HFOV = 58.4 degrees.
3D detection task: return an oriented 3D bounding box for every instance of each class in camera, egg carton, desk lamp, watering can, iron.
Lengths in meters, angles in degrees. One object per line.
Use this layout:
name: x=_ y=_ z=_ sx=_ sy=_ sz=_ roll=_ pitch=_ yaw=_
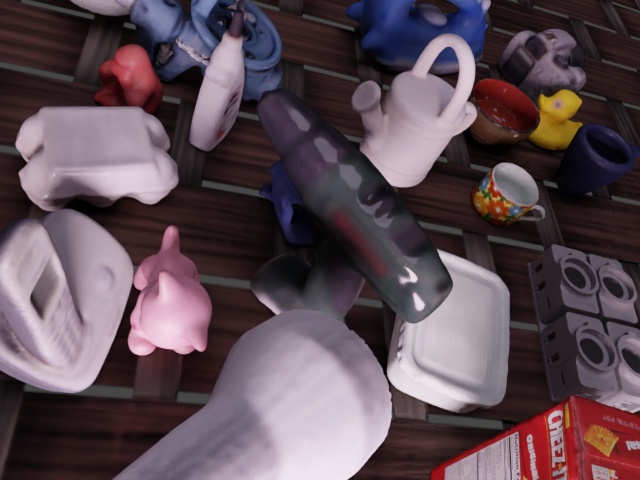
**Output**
camera: x=0.402 y=-0.296 z=0.971 sx=0.137 sy=0.100 sz=0.143 roll=-15 pitch=63 yaw=-29
egg carton: x=-0.227 y=-0.084 z=0.590 sx=0.151 sy=0.069 sz=0.107 roll=-8 pitch=60 yaw=-26
desk lamp: x=-0.069 y=0.161 z=0.387 sx=0.204 sy=0.213 sz=0.118 roll=-33 pitch=73 yaw=-36
watering can: x=0.122 y=-0.160 z=0.703 sx=0.173 sy=0.194 sz=0.100 roll=-27 pitch=69 yaw=-34
iron: x=0.180 y=-0.348 z=0.893 sx=0.259 sy=0.141 sz=0.118 roll=-4 pitch=58 yaw=-24

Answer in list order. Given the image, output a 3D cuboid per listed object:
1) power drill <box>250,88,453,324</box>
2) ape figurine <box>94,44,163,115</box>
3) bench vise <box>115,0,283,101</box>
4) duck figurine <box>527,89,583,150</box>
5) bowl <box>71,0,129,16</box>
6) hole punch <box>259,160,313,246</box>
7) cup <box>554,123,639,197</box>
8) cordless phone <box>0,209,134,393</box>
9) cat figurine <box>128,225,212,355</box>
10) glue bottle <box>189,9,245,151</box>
power drill: x=0.005 y=0.002 z=0.532 sx=0.229 sy=0.208 sz=0.076 roll=43 pitch=52 yaw=11
ape figurine: x=-0.215 y=-0.183 z=0.650 sx=0.076 sy=0.092 sz=0.077 roll=-6 pitch=59 yaw=-25
bench vise: x=-0.127 y=-0.264 z=0.660 sx=0.208 sy=0.219 sz=0.121 roll=1 pitch=56 yaw=-21
duck figurine: x=0.373 y=-0.194 z=0.897 sx=0.105 sy=0.086 sz=0.077 roll=16 pitch=52 yaw=-10
bowl: x=-0.281 y=-0.348 z=0.752 sx=0.168 sy=0.074 sz=0.167 roll=11 pitch=53 yaw=-15
hole punch: x=0.000 y=-0.059 z=0.649 sx=0.109 sy=0.091 sz=0.101 roll=-10 pitch=61 yaw=-27
cup: x=0.402 y=-0.109 z=0.843 sx=0.118 sy=0.095 sz=0.091 roll=-3 pitch=58 yaw=-23
cordless phone: x=-0.203 y=0.024 z=0.449 sx=0.094 sy=0.185 sz=0.147 roll=14 pitch=52 yaw=-12
cat figurine: x=-0.130 y=0.048 z=0.504 sx=0.067 sy=0.117 sz=0.127 roll=3 pitch=55 yaw=-19
glue bottle: x=-0.107 y=-0.181 z=0.639 sx=0.037 sy=0.173 sz=0.078 roll=26 pitch=51 yaw=-3
